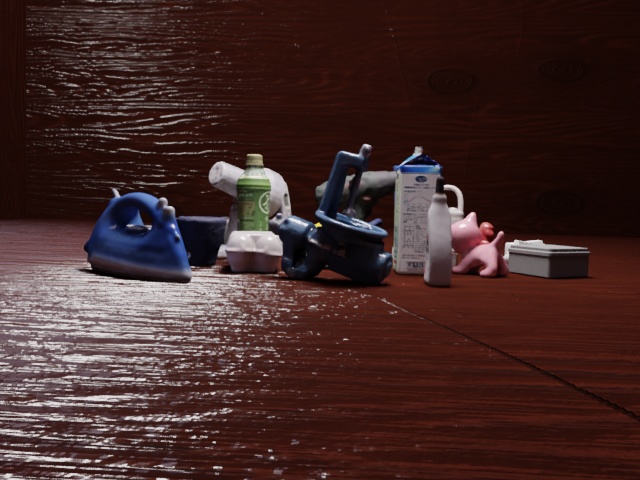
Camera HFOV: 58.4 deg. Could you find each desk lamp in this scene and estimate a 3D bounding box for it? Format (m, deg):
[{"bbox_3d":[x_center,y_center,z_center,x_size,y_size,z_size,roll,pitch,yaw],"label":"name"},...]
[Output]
[{"bbox_3d":[-0.184,-0.068,1.319,0.117,0.213,0.204,5,4,41],"label":"desk lamp"}]

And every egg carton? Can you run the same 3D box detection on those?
[{"bbox_3d":[-0.121,0.020,1.059,0.107,0.069,0.150,1,3,-9],"label":"egg carton"}]

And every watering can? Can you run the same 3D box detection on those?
[{"bbox_3d":[0.370,-0.064,1.680,0.101,0.194,0.173,2,3,4],"label":"watering can"}]

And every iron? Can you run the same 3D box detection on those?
[{"bbox_3d":[-0.285,-0.014,0.937,0.257,0.141,0.119,5,5,43],"label":"iron"}]

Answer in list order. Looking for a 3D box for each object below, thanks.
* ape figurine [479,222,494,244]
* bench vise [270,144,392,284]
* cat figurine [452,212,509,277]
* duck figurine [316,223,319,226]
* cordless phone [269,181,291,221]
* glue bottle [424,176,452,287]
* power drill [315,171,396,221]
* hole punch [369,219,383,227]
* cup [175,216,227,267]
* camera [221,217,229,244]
[{"bbox_3d":[0.430,0.000,1.490,0.078,0.092,0.075,-1,4,-41],"label":"ape figurine"},{"bbox_3d":[0.014,-0.043,0.917,0.207,0.220,0.121,2,3,6],"label":"bench vise"},{"bbox_3d":[0.291,0.007,1.082,0.067,0.118,0.127,-2,5,-43],"label":"cat figurine"},{"bbox_3d":[0.012,0.004,1.258,0.104,0.086,0.077,2,3,7],"label":"duck figurine"},{"bbox_3d":[-0.081,-0.060,1.474,0.094,0.185,0.148,2,3,14],"label":"cordless phone"},{"bbox_3d":[0.189,-0.015,0.919,0.037,0.173,0.078,2,3,0],"label":"glue bottle"},{"bbox_3d":[0.102,-0.059,1.343,0.229,0.208,0.075,2,3,0],"label":"power drill"},{"bbox_3d":[0.127,-0.017,1.646,0.101,0.091,0.109,3,3,16],"label":"hole punch"},{"bbox_3d":[-0.235,0.003,1.079,0.117,0.095,0.092,2,3,9],"label":"cup"},{"bbox_3d":[-0.204,-0.019,1.438,0.143,0.101,0.136,0,4,-23],"label":"camera"}]
